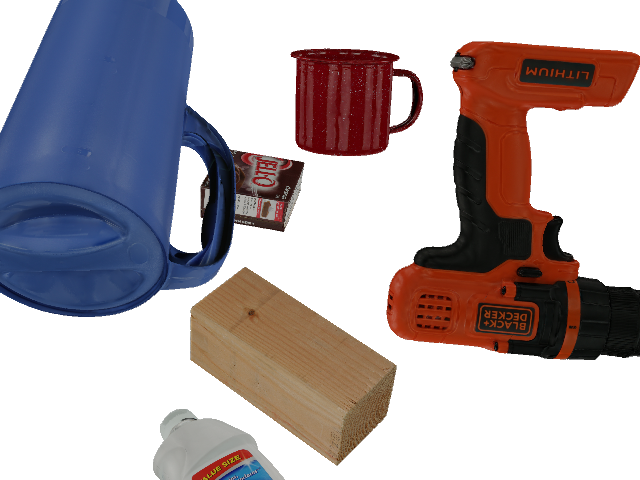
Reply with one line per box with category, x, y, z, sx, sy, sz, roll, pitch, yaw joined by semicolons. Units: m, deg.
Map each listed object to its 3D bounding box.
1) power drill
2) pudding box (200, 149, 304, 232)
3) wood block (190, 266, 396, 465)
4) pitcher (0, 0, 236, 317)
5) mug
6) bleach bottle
power drill;0.139;-0.021;0.636;0.184;0.188;0.057;5;8;-5
pudding box;-0.069;-0.053;1.091;0.090;0.039;0.113;9;28;3
wood block;-0.032;0.129;1.127;0.206;0.090;0.090;32;49;25
pitcher;-0.147;-0.073;0.754;0.145;0.242;0.149;-14;-44;20
mug;0.031;-0.120;0.921;0.117;0.081;0.093;-2;16;-14
bleach bottle;-0.060;0.202;0.741;0.102;0.068;0.251;-18;35;-23
